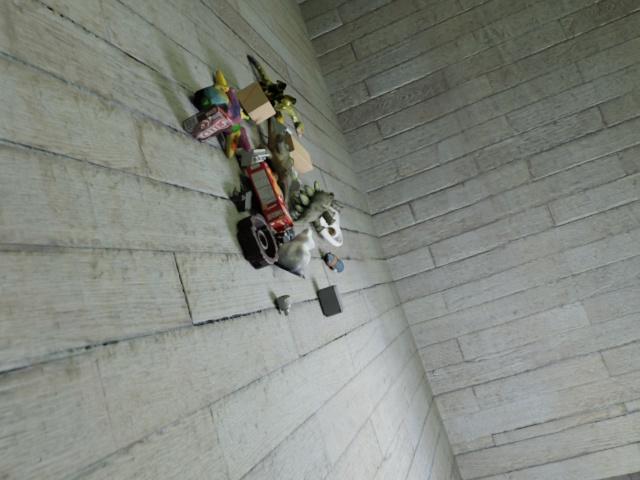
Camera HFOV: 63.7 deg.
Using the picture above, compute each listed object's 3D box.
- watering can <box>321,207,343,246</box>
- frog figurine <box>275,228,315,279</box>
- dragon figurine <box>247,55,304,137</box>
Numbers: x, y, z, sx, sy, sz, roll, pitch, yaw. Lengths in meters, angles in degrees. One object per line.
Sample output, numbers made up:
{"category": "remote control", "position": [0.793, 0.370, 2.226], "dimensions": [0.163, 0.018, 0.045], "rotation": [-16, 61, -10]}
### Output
{"category": "watering can", "position": [0.007, -0.118, 2.341], "dimensions": [0.103, 0.230, 0.342], "rotation": [-26, -52, 22]}
{"category": "frog figurine", "position": [-0.078, 0.032, 1.729], "dimensions": [0.122, 0.159, 0.138], "rotation": [24, -1, -29]}
{"category": "dragon figurine", "position": [-0.191, -0.652, 2.362], "dimensions": [0.122, 0.414, 0.241], "rotation": [-32, -11, 3]}
